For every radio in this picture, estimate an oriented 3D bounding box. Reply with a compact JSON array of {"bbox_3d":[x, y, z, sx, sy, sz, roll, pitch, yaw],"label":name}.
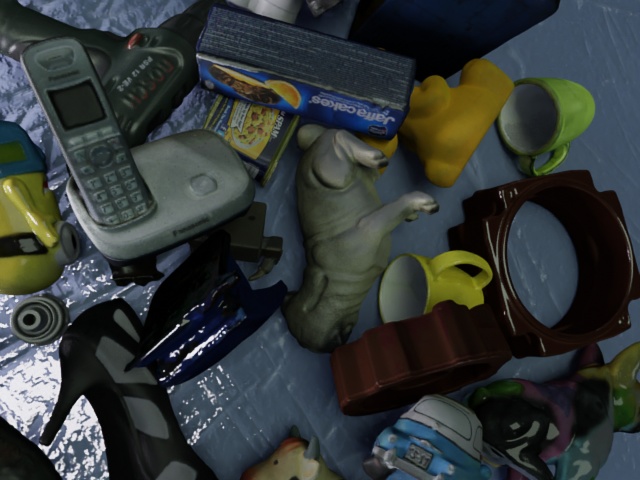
[{"bbox_3d":[0.133,-0.249,0.557,0.131,0.230,0.073,20,80,-18],"label":"radio"}]

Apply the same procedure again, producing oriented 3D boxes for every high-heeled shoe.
[{"bbox_3d":[-0.145,0.170,0.508,0.248,0.086,0.145,44,40,-25],"label":"high-heeled shoe"}]

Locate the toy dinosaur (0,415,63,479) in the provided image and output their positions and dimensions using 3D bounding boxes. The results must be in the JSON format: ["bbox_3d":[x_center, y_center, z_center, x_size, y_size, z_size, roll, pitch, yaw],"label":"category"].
[{"bbox_3d":[-0.282,0.212,0.424,0.192,0.131,0.404,-42,102,-18],"label":"toy dinosaur"}]

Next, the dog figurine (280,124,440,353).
[{"bbox_3d":[0.000,-0.001,0.546,0.172,0.121,0.190,39,83,9],"label":"dog figurine"}]

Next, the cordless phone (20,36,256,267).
[{"bbox_3d":[-0.150,-0.084,0.452,0.146,0.089,0.184,-27,110,-23],"label":"cordless phone"}]

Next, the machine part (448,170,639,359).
[{"bbox_3d":[0.267,0.026,0.634,0.201,0.087,0.201,-11,85,-20],"label":"machine part"}]

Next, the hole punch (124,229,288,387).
[{"bbox_3d":[-0.094,0.071,0.481,0.142,0.116,0.092,-38,113,17],"label":"hole punch"}]

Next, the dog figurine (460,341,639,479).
[{"bbox_3d":[0.272,0.181,0.606,0.191,0.108,0.219,44,68,-4],"label":"dog figurine"}]

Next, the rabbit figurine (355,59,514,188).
[{"bbox_3d":[0.100,-0.140,0.607,0.173,0.122,0.162,37,82,5],"label":"rabbit figurine"}]

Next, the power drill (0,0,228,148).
[{"bbox_3d":[-0.218,-0.197,0.521,0.207,0.086,0.232,29,65,-18],"label":"power drill"}]

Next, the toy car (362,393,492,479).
[{"bbox_3d":[0.107,0.198,0.511,0.109,0.161,0.103,20,69,27],"label":"toy car"}]

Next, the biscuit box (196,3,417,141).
[{"bbox_3d":[-0.012,-0.158,0.516,0.203,0.059,0.063,15,72,-3],"label":"biscuit box"}]

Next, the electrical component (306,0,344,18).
[{"bbox_3d":[-0.002,-0.308,0.570,0.114,0.058,0.134,54,35,-21],"label":"electrical component"}]

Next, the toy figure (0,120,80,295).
[{"bbox_3d":[-0.280,-0.039,0.475,0.089,0.082,0.180,-23,97,0],"label":"toy figure"}]

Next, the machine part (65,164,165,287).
[{"bbox_3d":[-0.194,-0.020,0.522,0.084,0.039,0.139,-17,86,-27],"label":"machine part"}]

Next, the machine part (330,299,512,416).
[{"bbox_3d":[0.092,0.119,0.520,0.179,0.179,0.056,-7,61,-18],"label":"machine part"}]

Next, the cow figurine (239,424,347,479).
[{"bbox_3d":[0.011,0.264,0.519,0.195,0.085,0.127,26,73,-16],"label":"cow figurine"}]

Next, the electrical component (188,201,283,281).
[{"bbox_3d":[-0.088,-0.001,0.544,0.102,0.045,0.078,3,50,-9],"label":"electrical component"}]
